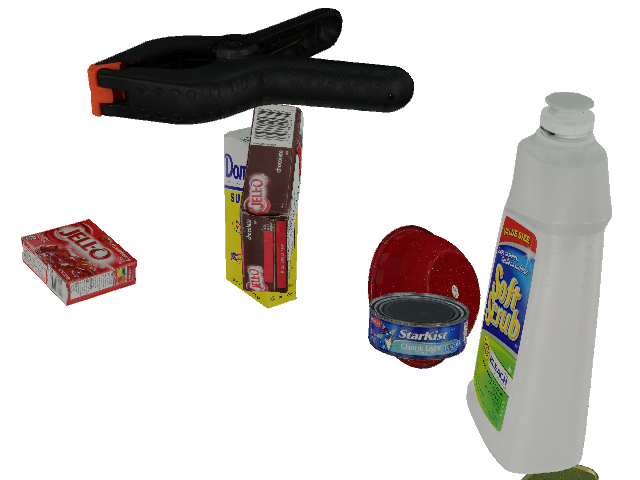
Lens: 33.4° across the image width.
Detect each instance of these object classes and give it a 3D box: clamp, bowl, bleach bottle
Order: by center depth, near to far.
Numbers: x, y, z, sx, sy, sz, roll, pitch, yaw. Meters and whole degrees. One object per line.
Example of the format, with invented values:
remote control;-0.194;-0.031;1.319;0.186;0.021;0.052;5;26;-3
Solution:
clamp;-0.044;-0.099;0.600;0.171;0.039;0.120;-3;26;-11
bleach bottle;0.142;0.024;0.685;0.068;0.251;0.102;-4;30;-8
bowl;0.127;0.059;1.176;0.161;0.162;0.055;0;-8;-44

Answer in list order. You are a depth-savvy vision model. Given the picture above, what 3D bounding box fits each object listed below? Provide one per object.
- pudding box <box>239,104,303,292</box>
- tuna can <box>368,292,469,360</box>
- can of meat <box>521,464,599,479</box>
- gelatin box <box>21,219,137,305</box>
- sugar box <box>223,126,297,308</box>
pudding box;-0.036;-0.031;0.786;0.039;0.113;0.090;6;-40;1
tuna can;0.084;0.073;0.916;0.086;0.034;0.086;2;15;-1
can of meat;0.198;0.252;0.920;0.058;0.084;0.101;10;26;41
gelatin box;-0.224;0.018;0.989;0.073;0.030;0.089;-18;40;-36
sugar box;-0.065;-0.025;1.153;0.048;0.176;0.093;-17;29;-32
